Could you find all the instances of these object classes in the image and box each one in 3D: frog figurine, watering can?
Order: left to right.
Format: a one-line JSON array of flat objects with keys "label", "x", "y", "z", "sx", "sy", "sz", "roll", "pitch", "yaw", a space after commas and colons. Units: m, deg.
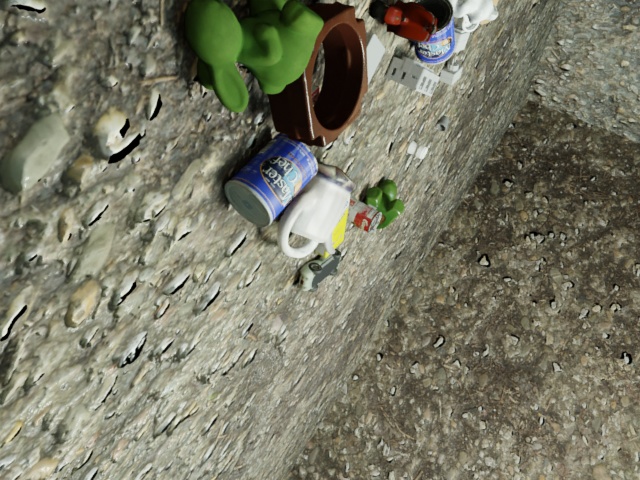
[{"label": "watering can", "x": 0.004, "y": -0.060, "z": 1.190, "sx": 0.223, "sy": 0.105, "sz": 0.346, "roll": -63, "pitch": 160, "yaw": 5}, {"label": "frog figurine", "x": 0.365, "y": -0.590, "z": 1.253, "sx": 0.140, "sy": 0.160, "sz": 0.120, "roll": -55, "pitch": 174, "yaw": -31}]
